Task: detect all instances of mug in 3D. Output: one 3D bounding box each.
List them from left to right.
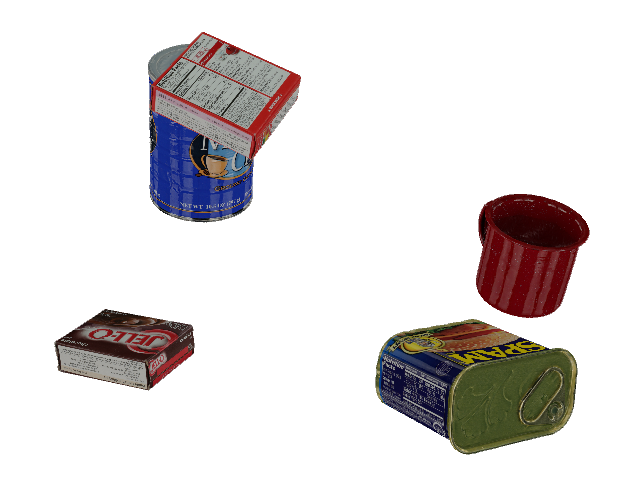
[{"bbox_3d":[0.181,0.010,0.975,0.093,0.081,0.117,-13,38,-28],"label":"mug"}]

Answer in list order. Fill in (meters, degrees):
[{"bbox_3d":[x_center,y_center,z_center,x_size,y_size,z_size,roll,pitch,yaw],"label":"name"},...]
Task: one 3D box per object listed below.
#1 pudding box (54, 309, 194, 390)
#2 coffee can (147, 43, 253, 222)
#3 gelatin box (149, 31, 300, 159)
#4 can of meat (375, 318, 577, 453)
[{"bbox_3d":[-0.199,0.110,1.092,0.114,0.039,0.089,6,20,23],"label":"pudding box"},{"bbox_3d":[-0.113,-0.104,1.022,0.103,0.140,0.103,4,34,-3],"label":"coffee can"},{"bbox_3d":[-0.070,-0.108,0.789,0.089,0.073,0.030,25,-37,10],"label":"gelatin box"},{"bbox_3d":[0.098,0.089,0.686,0.101,0.057,0.084,-6,14,-31],"label":"can of meat"}]
